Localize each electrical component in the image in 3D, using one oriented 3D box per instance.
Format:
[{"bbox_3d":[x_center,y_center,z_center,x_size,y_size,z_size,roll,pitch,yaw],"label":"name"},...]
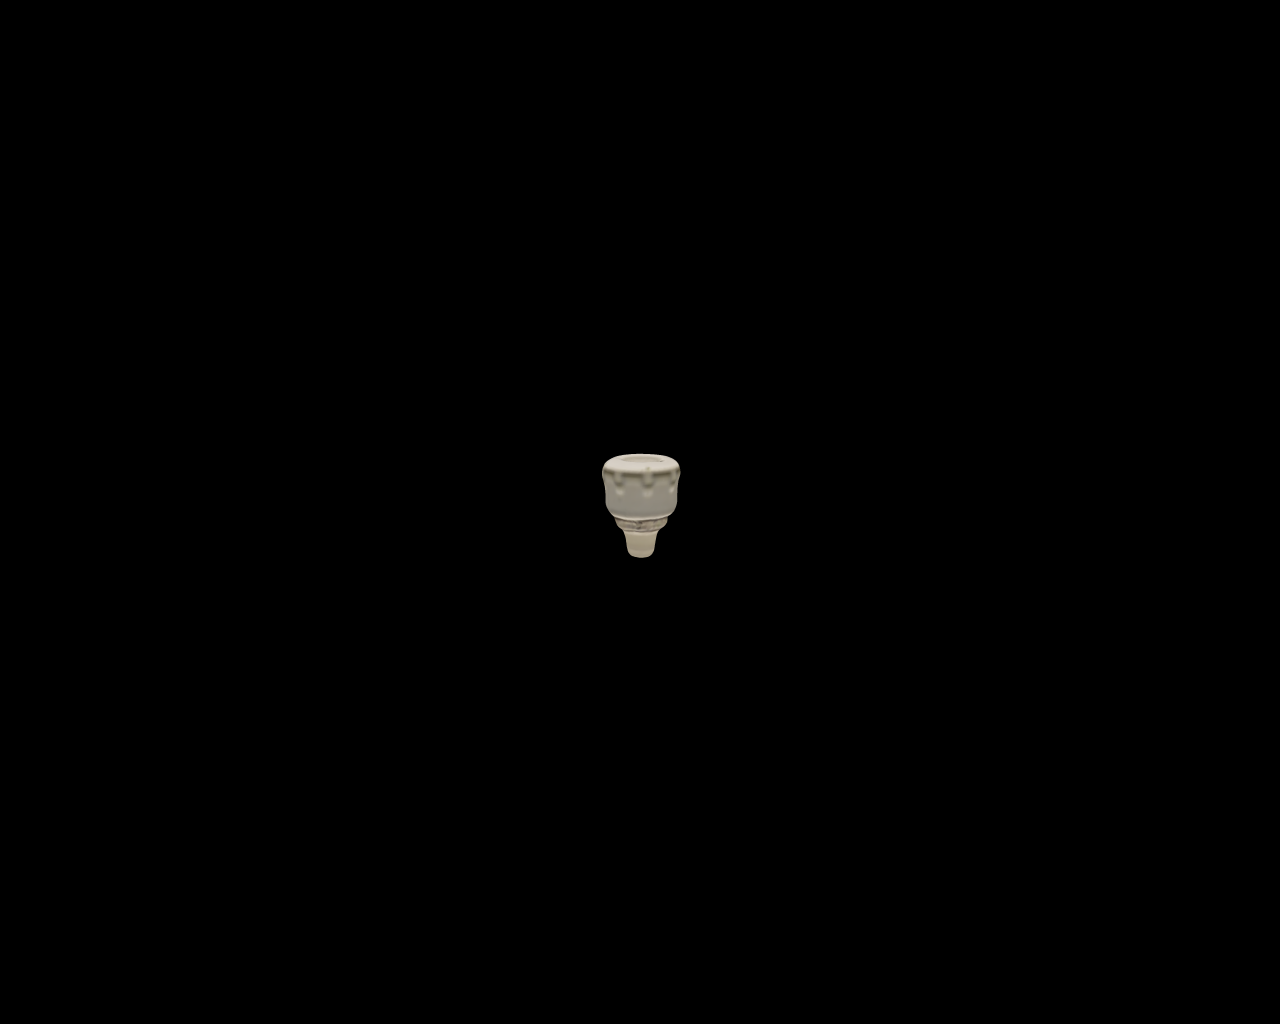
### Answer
[{"bbox_3d":[0.001,-0.003,0.650,0.048,0.062,0.048,0,11,0],"label":"electrical component"}]
